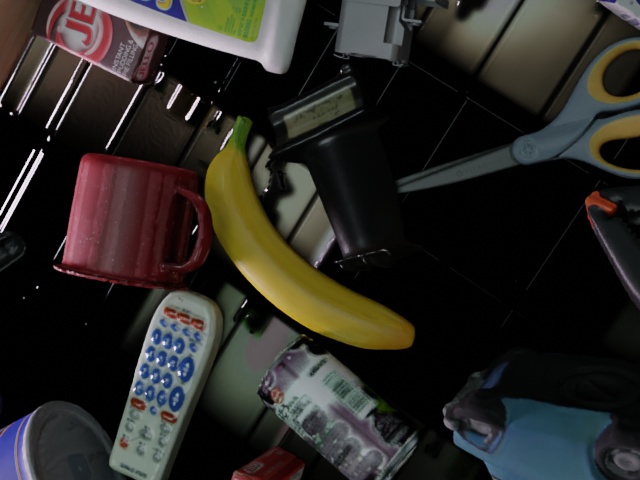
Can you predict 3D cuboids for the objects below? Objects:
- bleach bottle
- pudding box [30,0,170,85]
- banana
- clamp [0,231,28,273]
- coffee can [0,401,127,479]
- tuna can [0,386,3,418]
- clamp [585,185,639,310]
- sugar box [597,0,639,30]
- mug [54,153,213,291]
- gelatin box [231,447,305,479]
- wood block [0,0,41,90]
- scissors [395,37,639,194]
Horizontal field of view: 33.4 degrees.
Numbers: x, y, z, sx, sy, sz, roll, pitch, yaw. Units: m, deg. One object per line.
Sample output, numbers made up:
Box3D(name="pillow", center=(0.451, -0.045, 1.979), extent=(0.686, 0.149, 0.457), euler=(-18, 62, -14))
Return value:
Box3D(name="bleach bottle", center=(-0.131, -0.185, 0.679), extent=(0.250, 0.068, 0.103), euler=(13, 110, -6))
Box3D(name="pudding box", center=(-0.142, -0.178, 0.749), extent=(0.090, 0.039, 0.113), euler=(27, 101, 15))
Box3D(name="banana", center=(-0.020, 0.010, 0.720), extent=(0.070, 0.037, 0.198), euler=(-41, 80, 17))
Box3D(name="clamp", center=(-0.296, 0.063, 0.787), extent=(0.172, 0.120, 0.039), euler=(-21, 127, 22))
Box3D(name="coffee can", center=(-0.223, 0.190, 0.761), extent=(0.140, 0.102, 0.103), euler=(-29, 84, 18))
Box3D(name="tuna can", center=(-0.287, 0.124, 0.815), extent=(0.086, 0.033, 0.086), euler=(1, 93, 18))
Box3D(name="clamp", center=(0.244, 0.033, 0.612), extent=(0.210, 0.036, 0.164), euler=(22, 76, 25))
Box3D(name="sugar box", center=(0.153, -0.202, 0.614), extent=(0.176, 0.048, 0.093), euler=(30, 103, -9))
Box3D(name="mug", center=(-0.119, -0.012, 0.721), extent=(0.117, 0.093, 0.081), euler=(10, 91, 38))
Box3D(name="gelatin box", center=(-0.047, 0.190, 0.719), extent=(0.030, 0.073, 0.089), euler=(22, 99, 16))
Box3D(name="wood block", center=(-0.248, -0.198, 0.757), extent=(0.091, 0.090, 0.206), euler=(34, 102, 13))
Box3D(name="scissors", center=(0.139, -0.077, 0.674), extent=(0.202, 0.016, 0.096), euler=(1, 91, 18))
